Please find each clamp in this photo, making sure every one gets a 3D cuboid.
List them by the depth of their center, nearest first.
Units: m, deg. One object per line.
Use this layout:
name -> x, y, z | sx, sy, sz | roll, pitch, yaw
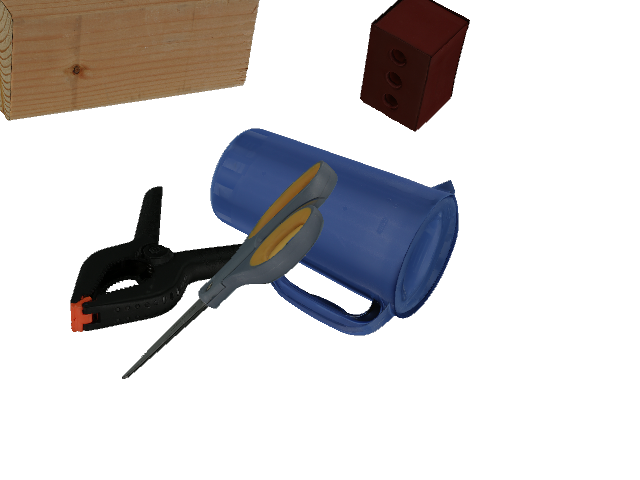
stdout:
clamp -> -0.153, 0.017, 0.958 | 0.165, 0.036, 0.209 | 27, 39, 31

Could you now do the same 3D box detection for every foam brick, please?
foam brick -> 0.067, -0.129, 0.768 | 0.053, 0.051, 0.078 | 32, -33, 19

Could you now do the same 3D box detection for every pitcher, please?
pitcher -> 0.006, -0.018, 1.086 | 0.243, 0.145, 0.149 | 24, 27, 24

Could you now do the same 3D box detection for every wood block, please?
wood block -> -0.163, -0.169, 0.852 | 0.205, 0.091, 0.090 | -14, 45, -32

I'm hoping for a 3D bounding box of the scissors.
scissors -> -0.059, 0.033, 0.657 | 0.016, 0.202, 0.096 | 39, 9, -18
